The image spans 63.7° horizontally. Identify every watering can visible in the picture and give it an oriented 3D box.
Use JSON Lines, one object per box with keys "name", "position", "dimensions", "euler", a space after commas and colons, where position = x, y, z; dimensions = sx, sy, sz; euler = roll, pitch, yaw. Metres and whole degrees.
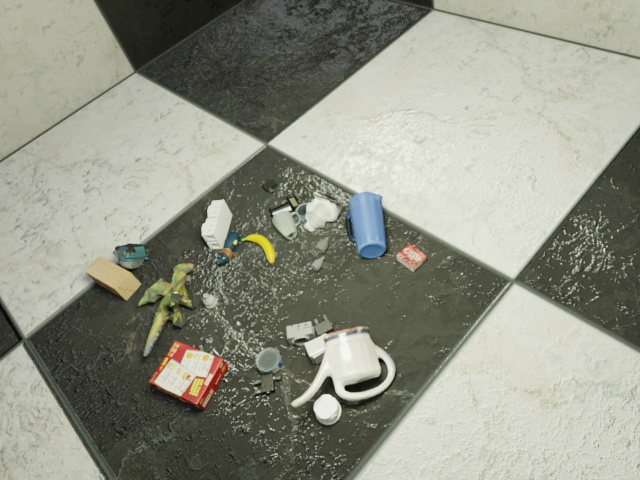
{"name": "watering can", "position": [0.064, 0.388, 1.599], "dimensions": [0.348, 0.102, 0.229], "euler": [-7, 62, -16]}

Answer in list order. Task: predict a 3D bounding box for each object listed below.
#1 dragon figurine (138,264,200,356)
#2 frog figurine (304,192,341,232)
{"name": "dragon figurine", "position": [-0.606, 0.244, 1.982], "dimensions": [0.243, 0.120, 0.418], "euler": [4, 48, 41]}
{"name": "frog figurine", "position": [0.006, -0.105, 2.086], "dimensions": [0.137, 0.158, 0.124], "euler": [20, 14, -4]}
